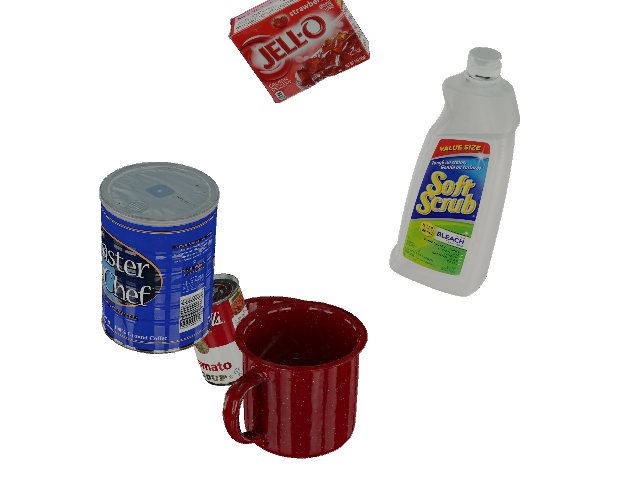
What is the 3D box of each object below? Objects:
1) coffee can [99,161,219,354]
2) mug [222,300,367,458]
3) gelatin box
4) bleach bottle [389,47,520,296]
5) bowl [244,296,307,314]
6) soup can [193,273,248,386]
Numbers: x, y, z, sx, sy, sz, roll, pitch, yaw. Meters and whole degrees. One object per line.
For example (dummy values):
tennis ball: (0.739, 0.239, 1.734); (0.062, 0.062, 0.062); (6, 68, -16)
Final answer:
coffee can: (-0.144, 0.015, 0.953); (0.103, 0.140, 0.103); (5, 32, -3)
mug: (-0.022, 0.104, 0.754); (0.093, 0.081, 0.117); (22, 33, 35)
gelatin box: (-0.016, -0.158, 0.839); (0.089, 0.030, 0.073); (-23, -52, 18)
bleach bottle: (0.132, -0.069, 1.030); (0.103, 0.251, 0.068); (22, 39, 22)
bowl: (-0.050, 0.130, 1.362); (0.162, 0.055, 0.162); (5, 23, -2)
soup can: (-0.107, 0.096, 1.144); (0.068, 0.102, 0.068); (-12, 26, 6)
